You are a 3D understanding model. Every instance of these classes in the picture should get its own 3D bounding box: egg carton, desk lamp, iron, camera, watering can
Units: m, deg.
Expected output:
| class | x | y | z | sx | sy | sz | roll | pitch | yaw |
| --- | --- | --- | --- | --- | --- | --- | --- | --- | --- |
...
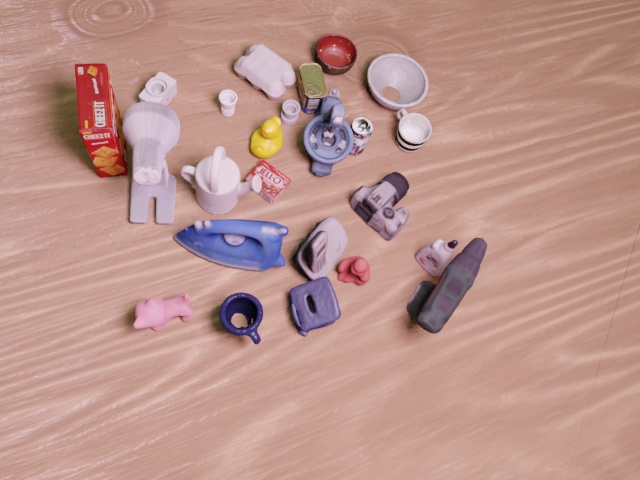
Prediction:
| class | x | y | z | sx | sy | sz | roll | pitch | yaw |
| --- | --- | --- | --- | --- | --- | --- | --- | --- | --- |
| egg carton | -0.139 | -0.432 | 1.470 | 0.150 | 0.069 | 0.107 | 36 | 68 | 3 |
| desk lamp | -0.366 | -0.164 | 1.250 | 0.118 | 0.213 | 0.203 | 0 | 70 | -11 |
| iron | -0.195 | -0.011 | 1.268 | 0.258 | 0.141 | 0.118 | 6 | 69 | -9 |
| camera | 0.168 | -0.097 | 1.393 | 0.143 | 0.100 | 0.137 | 45 | 69 | 7 |
| watering can | -0.220 | -0.140 | 1.281 | 0.173 | 0.194 | 0.101 | -8 | 72 | -14 |

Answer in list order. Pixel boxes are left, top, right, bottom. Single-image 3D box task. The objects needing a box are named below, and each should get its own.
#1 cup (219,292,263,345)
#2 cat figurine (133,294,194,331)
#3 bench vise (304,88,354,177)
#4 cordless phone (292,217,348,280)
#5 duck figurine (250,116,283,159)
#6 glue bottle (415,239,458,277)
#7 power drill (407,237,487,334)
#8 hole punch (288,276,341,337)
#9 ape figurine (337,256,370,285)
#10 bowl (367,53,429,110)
| class | x | y | z | sx | sy | sz | roll | pitch | yaw |
| --- | --- | --- | --- | --- | --- | --- | --- | --- | --- |
| cup | -0.163 | 0.178 | 1.231 | 0.092 | 0.095 | 0.117 | -30 | 78 | -19 |
| cat figurine | -0.330 | 0.145 | 1.198 | 0.128 | 0.117 | 0.067 | -20 | 75 | -17 |
| bench vise | 0.017 | -0.283 | 1.366 | 0.122 | 0.219 | 0.207 | -7 | 72 | -13 |
| cordless phone | 0.012 | 0.005 | 1.280 | 0.094 | 0.185 | 0.148 | 34 | 68 | 2 |
| duck figurine | -0.127 | -0.256 | 1.400 | 0.077 | 0.086 | 0.105 | 30 | 68 | 1 |
| glue bottle | 0.281 | 0.031 | 1.330 | 0.078 | 0.173 | 0.037 | 43 | 69 | 6 |
| power drill | 0.275 | 0.112 | 1.281 | 0.075 | 0.208 | 0.230 | 33 | 68 | 2 |
| hole punch | -0.014 | 0.147 | 1.274 | 0.101 | 0.091 | 0.108 | -15 | 74 | -16 |
| ape figurine | 0.086 | 0.066 | 1.323 | 0.076 | 0.092 | 0.078 | -41 | 82 | -21 |
| bowl | 0.200 | -0.409 | 1.526 | 0.167 | 0.074 | 0.167 | 4 | 70 | -10 |
